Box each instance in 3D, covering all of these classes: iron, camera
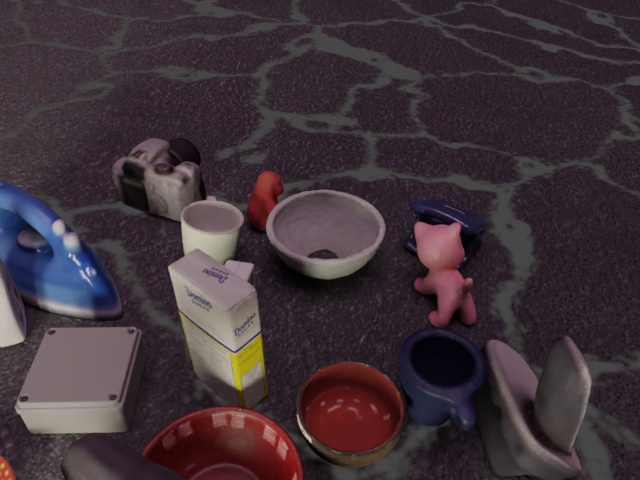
[{"bbox_3d":[-0.362,-0.001,0.749,0.257,0.141,0.119,23,44,23],"label":"iron"},{"bbox_3d":[-0.241,-0.114,0.925,0.143,0.101,0.137,18,42,17],"label":"camera"}]

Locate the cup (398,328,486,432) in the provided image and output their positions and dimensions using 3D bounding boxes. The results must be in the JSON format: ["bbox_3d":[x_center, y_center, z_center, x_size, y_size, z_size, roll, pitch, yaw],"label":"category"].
[{"bbox_3d":[0.130,0.167,0.614,0.092,0.095,0.117,-8,41,-13],"label":"cup"}]

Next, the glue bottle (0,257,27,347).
[{"bbox_3d":[-0.387,0.043,0.669,0.037,0.173,0.078,-14,43,-19],"label":"glue bottle"}]

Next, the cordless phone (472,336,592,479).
[{"bbox_3d":[0.220,0.142,0.579,0.094,0.185,0.147,-5,40,-9],"label":"cordless phone"}]

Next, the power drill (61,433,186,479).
[{"bbox_3d":[-0.082,0.254,0.406,0.229,0.208,0.076,24,44,23],"label":"power drill"}]

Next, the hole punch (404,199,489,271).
[{"bbox_3d":[0.189,-0.026,0.852,0.108,0.091,0.101,26,45,25],"label":"hole punch"}]

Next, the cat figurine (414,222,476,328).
[{"bbox_3d":[0.167,0.034,0.758,0.067,0.118,0.127,-8,41,-13],"label":"cat figurine"}]

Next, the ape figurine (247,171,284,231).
[{"bbox_3d":[-0.077,-0.064,0.881,0.076,0.092,0.077,-12,42,-17],"label":"ape figurine"}]

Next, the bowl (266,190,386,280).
[{"bbox_3d":[0.008,0.003,0.819,0.167,0.075,0.167,2,40,-1],"label":"bowl"}]
